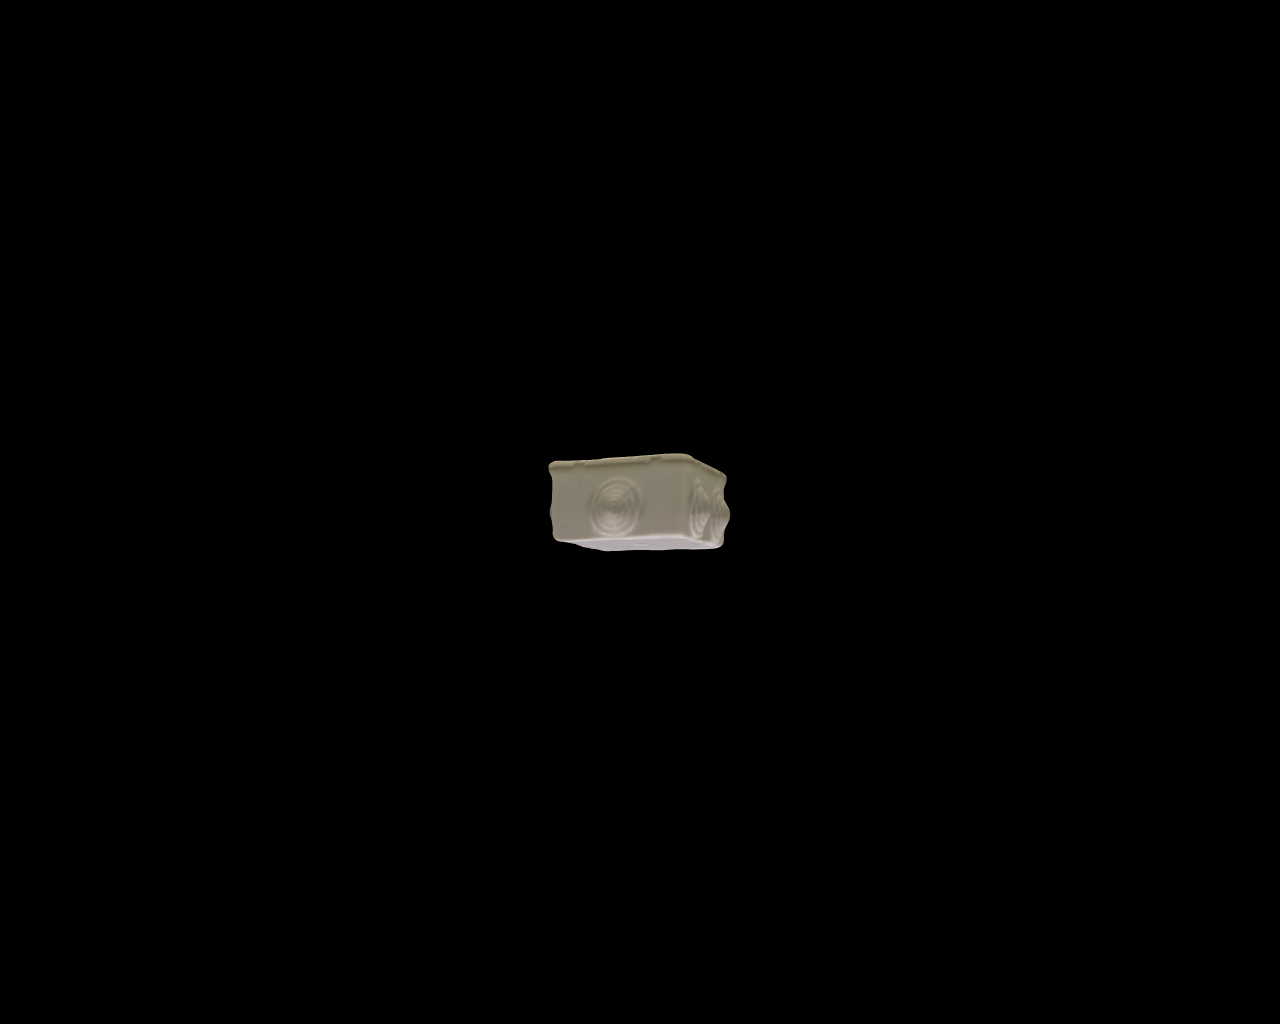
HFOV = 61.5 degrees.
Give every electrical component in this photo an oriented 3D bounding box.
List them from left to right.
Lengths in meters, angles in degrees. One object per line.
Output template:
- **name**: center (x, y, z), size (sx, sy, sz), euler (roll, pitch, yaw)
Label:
- **electrical component**: center (0.001, -0.003, 0.650), size (0.100, 0.048, 0.099), euler (-2, -7, 19)
